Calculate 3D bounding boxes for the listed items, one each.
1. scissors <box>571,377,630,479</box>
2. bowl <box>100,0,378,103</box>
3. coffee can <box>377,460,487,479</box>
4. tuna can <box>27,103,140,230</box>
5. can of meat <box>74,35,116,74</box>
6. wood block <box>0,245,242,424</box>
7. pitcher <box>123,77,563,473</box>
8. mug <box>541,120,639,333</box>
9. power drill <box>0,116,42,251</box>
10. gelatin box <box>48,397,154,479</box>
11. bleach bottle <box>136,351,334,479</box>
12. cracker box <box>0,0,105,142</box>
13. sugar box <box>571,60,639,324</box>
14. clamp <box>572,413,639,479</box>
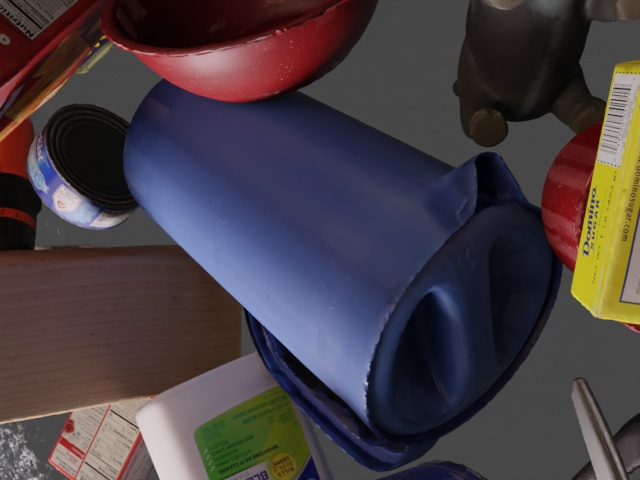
[{"bbox_3d":[0.141,0.167,0.499,0.096,0.016,0.202,-37,82,45],"label":"scissors"},{"bbox_3d":[-0.032,-0.122,0.570,0.162,0.162,0.055,19,142,40],"label":"bowl"},{"bbox_3d":[0.028,0.177,0.546,0.103,0.140,0.103,3,94,42],"label":"coffee can"},{"bbox_3d":[-0.157,-0.050,0.738,0.034,0.085,0.086,-40,66,38],"label":"tuna can"},{"bbox_3d":[-0.189,-0.166,0.761,0.102,0.083,0.057,-31,72,38],"label":"can of meat"},{"bbox_3d":[-0.153,0.051,0.658,0.090,0.205,0.091,3,94,42],"label":"wood block"},{"bbox_3d":[-0.004,0.001,0.581,0.149,0.145,0.243,-49,50,-7],"label":"pitcher"},{"bbox_3d":[0.150,-0.002,0.456,0.093,0.081,0.117,-36,99,3],"label":"mug"},{"bbox_3d":[-0.285,0.009,0.851,0.188,0.057,0.184,-31,51,37],"label":"power drill"},{"bbox_3d":[-0.145,0.136,0.756,0.073,0.030,0.089,22,85,39],"label":"gelatin box"},{"bbox_3d":[-0.014,0.194,0.627,0.251,0.102,0.068,64,152,9],"label":"bleach bottle"},{"bbox_3d":[-0.195,-0.097,0.609,0.072,0.213,0.164,40,129,-12],"label":"cracker box"},{"bbox_3d":[0.190,-0.007,0.389,0.176,0.048,0.093,9,100,-4],"label":"sugar box"},{"bbox_3d":[0.190,0.118,0.466,0.172,0.039,0.120,-26,75,48],"label":"clamp"}]
